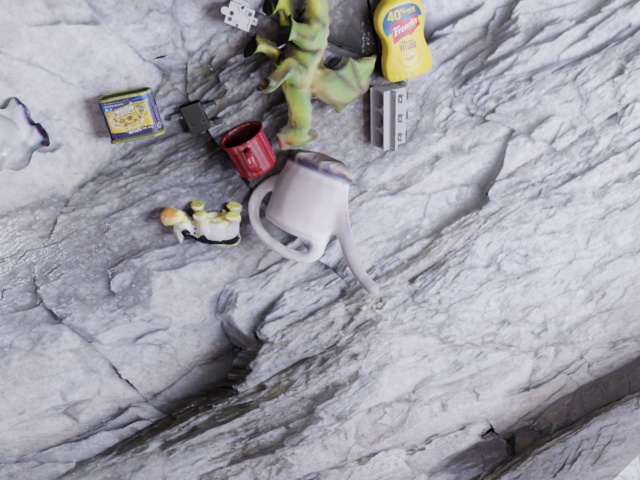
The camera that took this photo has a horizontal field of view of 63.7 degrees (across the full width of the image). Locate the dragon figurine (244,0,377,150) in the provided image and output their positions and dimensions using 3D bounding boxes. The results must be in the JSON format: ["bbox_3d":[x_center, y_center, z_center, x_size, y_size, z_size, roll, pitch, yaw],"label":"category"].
[{"bbox_3d":[0.006,-0.354,0.967,0.241,0.406,0.124,18,18,-40],"label":"dragon figurine"}]

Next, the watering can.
[{"bbox_3d":[0.003,-0.051,1.021,0.350,0.223,0.104,26,8,28],"label":"watering can"}]

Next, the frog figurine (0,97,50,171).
[{"bbox_3d":[-0.573,-0.178,0.875,0.121,0.137,0.161,-25,-1,37],"label":"frog figurine"}]
